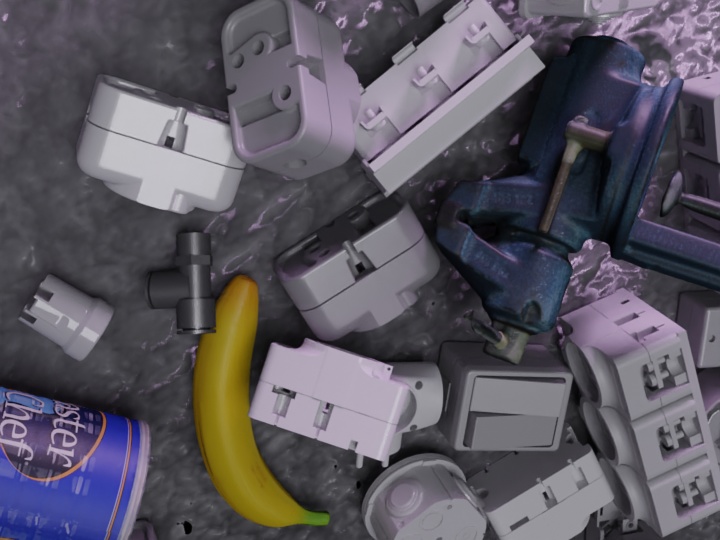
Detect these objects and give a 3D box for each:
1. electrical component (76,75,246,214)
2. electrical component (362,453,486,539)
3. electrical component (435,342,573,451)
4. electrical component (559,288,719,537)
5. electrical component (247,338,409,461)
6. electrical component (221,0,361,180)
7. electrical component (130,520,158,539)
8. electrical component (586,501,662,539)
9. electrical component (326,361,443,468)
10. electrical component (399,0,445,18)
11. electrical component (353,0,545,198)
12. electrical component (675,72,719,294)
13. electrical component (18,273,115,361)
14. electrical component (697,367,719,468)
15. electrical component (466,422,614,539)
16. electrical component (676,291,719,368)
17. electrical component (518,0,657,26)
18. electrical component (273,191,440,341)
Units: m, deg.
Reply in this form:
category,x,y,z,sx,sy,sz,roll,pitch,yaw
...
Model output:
category,x,y,z,sx,sy,sz,roll,pitch,yaw
electrical component,-0.118,-0.072,0.642,0.095,0.053,0.059,16,103,-20
electrical component,0.046,0.175,0.765,0.080,0.051,0.080,-12,124,-18
electrical component,0.106,0.090,0.755,0.096,0.061,0.061,3,107,-16
electrical component,0.198,0.103,0.769,0.062,0.089,0.150,-23,112,-7
electrical component,-0.018,0.078,0.679,0.089,0.050,0.055,18,88,2
electrical component,-0.039,-0.104,0.626,0.059,0.054,0.095,14,64,-55
electrical component,-0.177,0.217,0.723,0.095,0.053,0.059,-17,112,-9
electrical component,0.204,0.215,0.823,0.042,0.064,0.081,-7,109,-14
electrical component,0.012,0.102,0.742,0.077,0.044,0.079,0,111,-15
electrical component,0.056,-0.193,0.637,0.077,0.079,0.043,-36,94,-2
electrical component,0.045,-0.109,0.669,0.121,0.079,0.063,-39,92,0
electrical component,0.280,-0.063,0.751,0.089,0.061,0.150,-16,111,-10
electrical component,-0.182,0.028,0.667,0.046,0.040,0.040,34,97,-16
electrical component,0.289,0.119,0.813,0.099,0.064,0.099,-5,109,-14
electrical component,0.134,0.165,0.793,0.089,0.050,0.055,-30,113,-4
electrical component,0.286,0.048,0.783,0.083,0.075,0.047,-2,108,-15
electrical component,0.143,-0.200,0.654,0.100,0.048,0.099,-19,116,-42
electrical component,0.000,0.000,0.699,0.095,0.053,0.059,-32,113,-3
